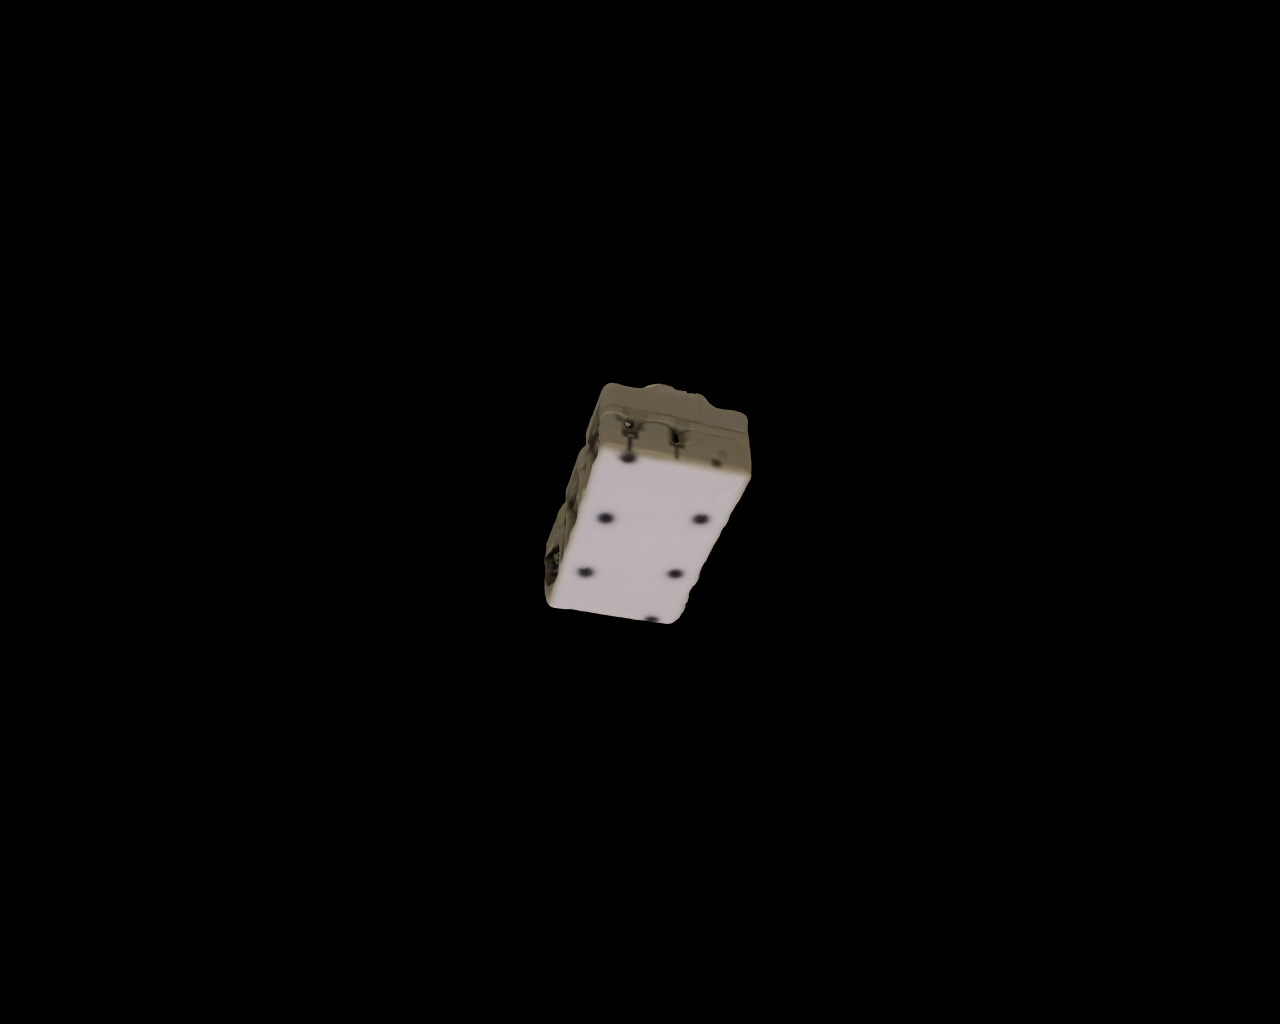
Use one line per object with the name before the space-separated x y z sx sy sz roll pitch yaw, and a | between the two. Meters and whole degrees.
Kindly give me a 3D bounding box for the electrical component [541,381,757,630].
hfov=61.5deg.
electrical component | 0.001 -0.003 0.650 0.089 0.062 0.150 11 -43 -12
